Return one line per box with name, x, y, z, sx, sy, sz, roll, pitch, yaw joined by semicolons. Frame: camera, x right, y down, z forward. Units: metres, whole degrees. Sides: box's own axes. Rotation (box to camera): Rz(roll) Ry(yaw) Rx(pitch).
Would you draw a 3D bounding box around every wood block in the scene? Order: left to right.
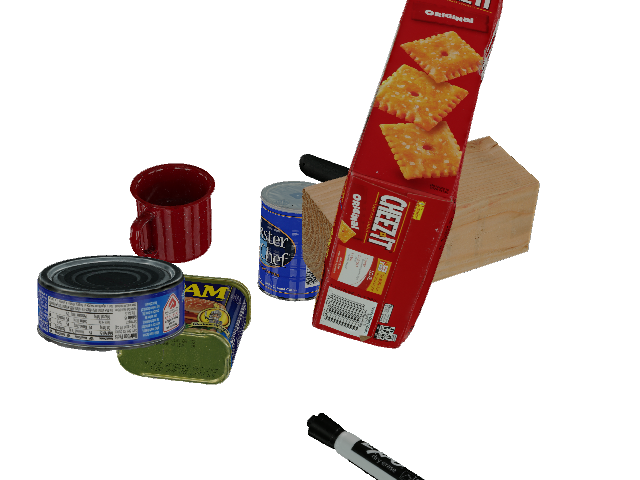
wood block;0.093;-0.018;1.022;0.205;0.090;0.091;-17;42;-20

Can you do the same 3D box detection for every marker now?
marker;0.039;0.153;0.730;0.121;0.020;0.020;29;15;30

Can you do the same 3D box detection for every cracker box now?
cracker box;0.063;-0.057;0.736;0.072;0.213;0.164;17;-40;4

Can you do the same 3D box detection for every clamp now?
clamp;0.084;-0.054;1.249;0.164;0.036;0.210;-16;52;-29

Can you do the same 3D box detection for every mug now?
mug;-0.170;-0.022;1.188;0.093;0.081;0.117;19;39;23

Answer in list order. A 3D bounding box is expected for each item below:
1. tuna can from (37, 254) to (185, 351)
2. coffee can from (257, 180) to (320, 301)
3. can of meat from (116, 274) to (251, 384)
tuna can;-0.122;0.034;0.622;0.086;0.034;0.086;2;14;-1
coffee can;-0.035;0.000;1.495;0.103;0.140;0.103;3;25;-2
can of meat;-0.116;0.075;0.909;0.102;0.057;0.084;5;30;5
